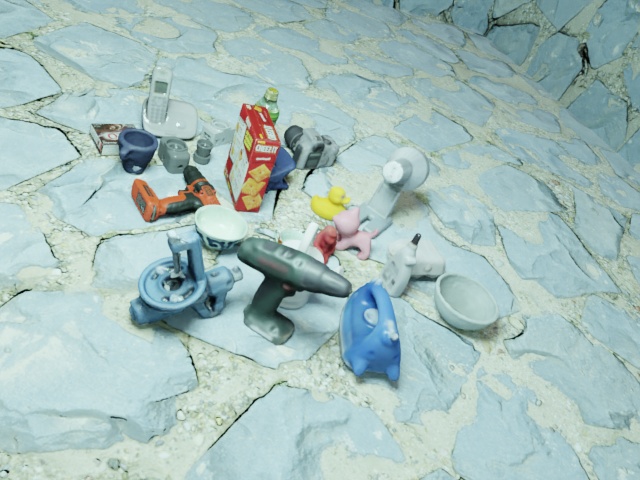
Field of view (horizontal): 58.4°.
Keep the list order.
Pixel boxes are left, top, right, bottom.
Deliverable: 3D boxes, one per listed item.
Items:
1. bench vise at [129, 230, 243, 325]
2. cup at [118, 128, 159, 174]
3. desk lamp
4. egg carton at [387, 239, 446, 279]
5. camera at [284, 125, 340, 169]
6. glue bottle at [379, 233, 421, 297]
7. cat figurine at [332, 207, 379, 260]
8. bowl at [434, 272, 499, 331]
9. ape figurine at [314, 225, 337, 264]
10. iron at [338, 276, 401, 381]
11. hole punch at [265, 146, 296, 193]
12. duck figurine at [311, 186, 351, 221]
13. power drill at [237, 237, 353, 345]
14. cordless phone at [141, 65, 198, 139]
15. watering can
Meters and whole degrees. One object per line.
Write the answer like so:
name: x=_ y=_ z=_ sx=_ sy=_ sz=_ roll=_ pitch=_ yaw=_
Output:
bench vise: x=-0.240 y=0.053 z=1.058 sx=0.121 sy=0.219 sz=0.208 roll=40 pitch=39 yaw=20
cup: x=-0.442 y=-0.198 z=1.357 sx=0.091 sy=0.095 sz=0.118 roll=25 pitch=36 yaw=1
desk lamp: x=0.192 y=-0.139 z=1.543 sx=0.117 sy=0.213 sz=0.204 roll=35 pitch=38 yaw=14
egg carton: x=0.246 y=0.050 z=1.463 sx=0.151 sy=0.069 sz=0.107 roll=2 pitch=42 yaw=-28
camera: x=-0.033 y=-0.288 z=1.695 sx=0.144 sy=0.101 sz=0.136 roll=-12 pitch=49 yaw=-39
glue bottle: x=0.197 y=0.051 z=1.347 sx=0.037 sy=0.173 sz=0.078 roll=1 pitch=42 yaw=-28
cat figurine: x=0.084 y=-0.026 z=1.424 sx=0.128 sy=0.117 sz=0.067 roll=20 pitch=37 yaw=-6
bowl: x=0.339 y=0.160 z=1.376 sx=0.168 sy=0.074 sz=0.167 roll=16 pitch=37 yaw=-12
ape figurine: x=0.013 y=0.005 z=1.367 sx=0.078 sy=0.092 sz=0.076 roll=-10 pitch=48 yaw=-37
iron: x=0.112 y=0.159 z=1.193 sx=0.119 sy=0.141 sz=0.258 roll=12 pitch=38 yaw=-17
hole punch: x=-0.130 y=-0.192 z=1.530 sx=0.101 sy=0.091 sz=0.108 roll=-10 pitch=48 yaw=-37
duck figurine: x=0.032 y=-0.106 z=1.519 sx=0.105 sy=0.086 sz=0.077 roll=17 pitch=37 yaw=-10
power drill: x=-0.066 y=0.100 z=1.107 sx=0.229 sy=0.208 sz=0.076 roll=31 pitch=37 yaw=9
cordless phone: x=-0.389 y=-0.363 z=1.513 sx=0.148 sy=0.185 sz=0.094 roll=1 pitch=43 yaw=-29
watering can: x=-0.035 y=0.048 z=1.202 sx=0.173 sy=0.194 sz=0.101 roll=14 pitch=38 yaw=-14
